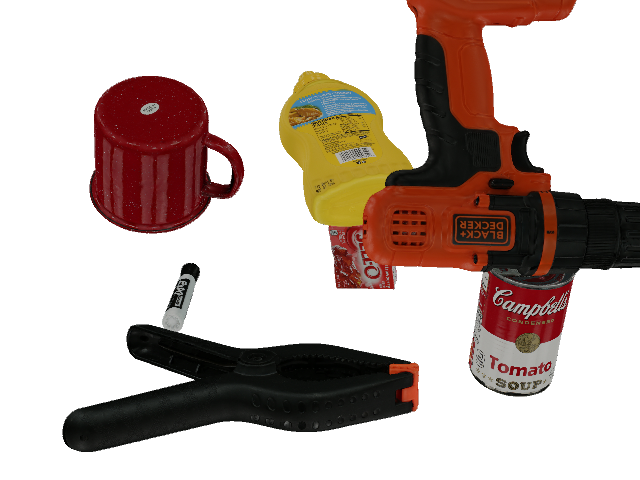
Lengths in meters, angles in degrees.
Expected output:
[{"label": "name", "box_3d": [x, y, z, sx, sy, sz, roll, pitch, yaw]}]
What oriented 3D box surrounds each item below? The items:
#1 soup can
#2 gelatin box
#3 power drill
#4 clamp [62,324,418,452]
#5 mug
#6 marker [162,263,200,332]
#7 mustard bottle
[{"label": "soup can", "box_3d": [0.153, 0.060, 0.821, 0.068, 0.102, 0.068, 3, 29, -2]}, {"label": "gelatin box", "box_3d": [0.052, 0.015, 1.291, 0.073, 0.089, 0.030, 0, 29, 14]}, {"label": "power drill", "box_3d": [0.118, -0.072, 0.640, 0.184, 0.187, 0.057, 1, -1, -6]}, {"label": "clamp", "box_3d": [-0.045, 0.087, 0.677, 0.210, 0.036, 0.164, -1, 16, -3]}, {"label": "mug", "box_3d": [-0.113, -0.063, 0.783, 0.117, 0.093, 0.081, 17, -42, 6]}, {"label": "marker", "box_3d": [-0.131, 0.051, 1.010, 0.020, 0.020, 0.121, 0, 22, 2]}, {"label": "mustard bottle", "box_3d": [0.014, -0.096, 0.978, 0.096, 0.058, 0.192, -13, 46, -10]}]
